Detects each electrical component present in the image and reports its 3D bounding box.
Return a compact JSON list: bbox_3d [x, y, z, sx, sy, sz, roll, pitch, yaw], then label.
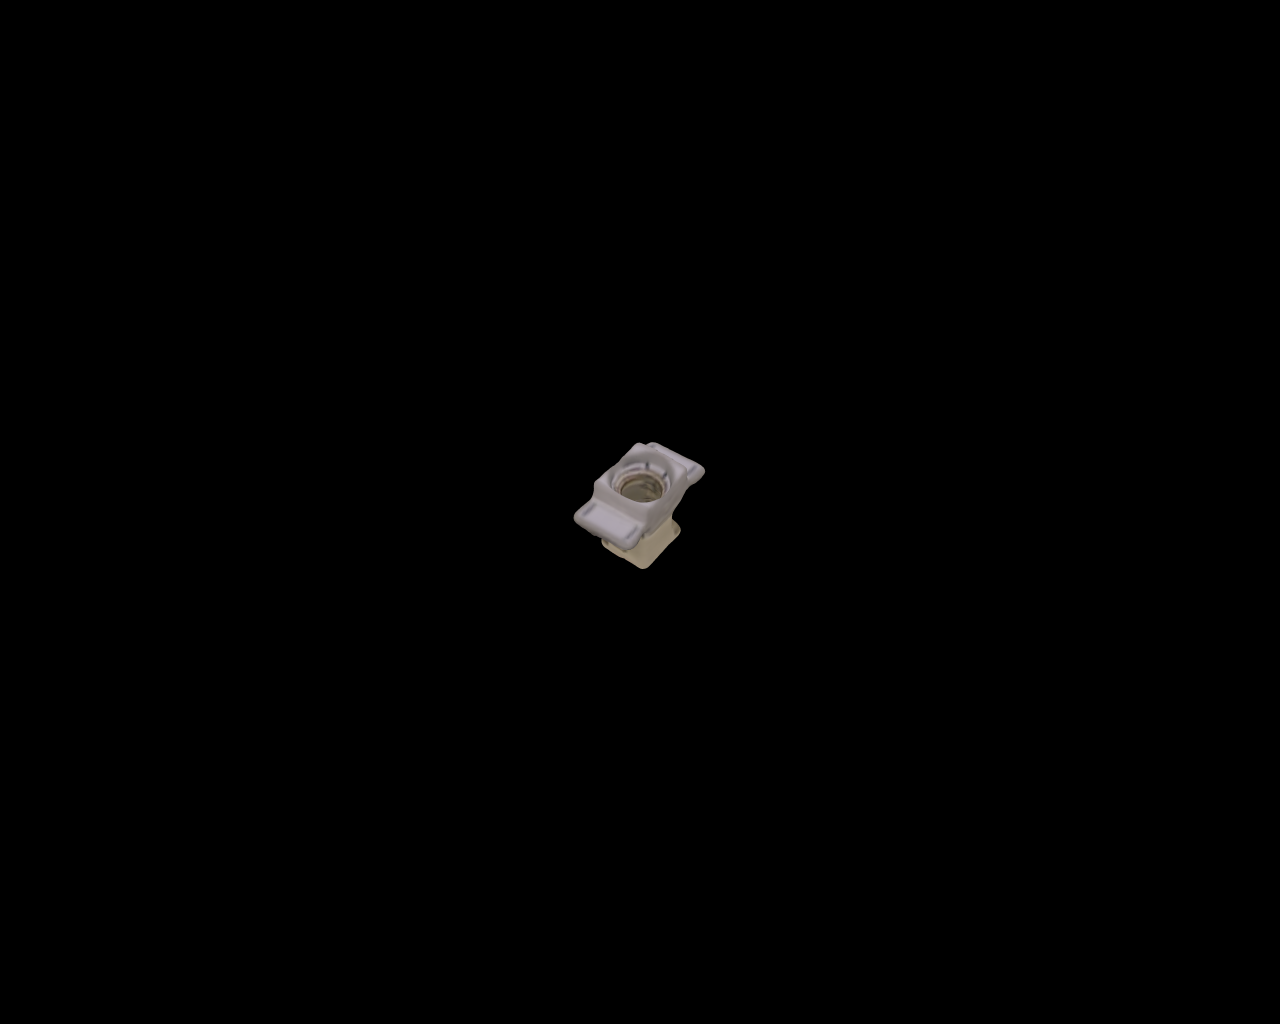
[{"bbox_3d":[0.001,-0.003,0.650,0.042,0.063,0.081,30,54,24],"label":"electrical component"}]
